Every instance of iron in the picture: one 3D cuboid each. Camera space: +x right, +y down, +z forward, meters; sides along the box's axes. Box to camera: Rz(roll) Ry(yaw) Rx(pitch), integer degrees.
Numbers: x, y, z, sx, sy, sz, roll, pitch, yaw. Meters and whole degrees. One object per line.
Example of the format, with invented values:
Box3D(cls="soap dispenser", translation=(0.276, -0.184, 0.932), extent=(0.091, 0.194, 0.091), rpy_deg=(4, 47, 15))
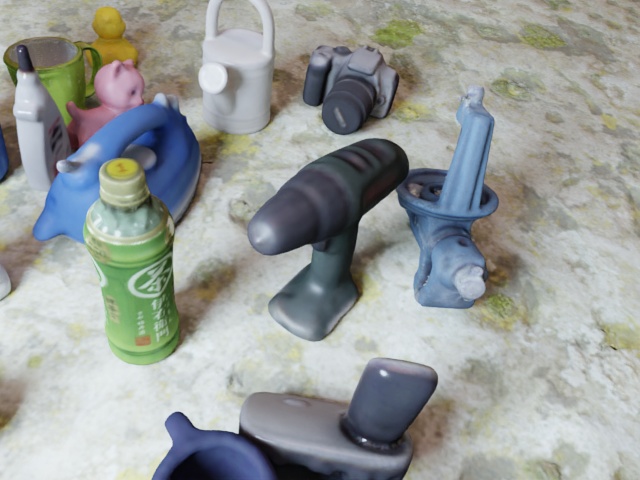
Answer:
Box3D(cls="iron", translation=(-0.210, -0.095, 0.658), extent=(0.118, 0.141, 0.258), rpy_deg=(21, 46, 9))

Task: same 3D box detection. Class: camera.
Box3D(cls="camera", translation=(0.038, -0.231, 0.867), extent=(0.143, 0.101, 0.137), rpy_deg=(20, 46, 8))

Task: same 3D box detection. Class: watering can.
Box3D(cls="watering can", translation=(-0.111, -0.247, 0.786), extent=(0.101, 0.194, 0.172), rpy_deg=(2, 47, -10))

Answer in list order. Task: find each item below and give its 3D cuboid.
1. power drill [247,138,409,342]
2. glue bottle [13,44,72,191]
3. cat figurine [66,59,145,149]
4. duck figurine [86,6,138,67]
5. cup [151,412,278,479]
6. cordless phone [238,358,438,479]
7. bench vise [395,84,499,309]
Box3D(cls="power drill", translation=(0.005, 0.002, 0.563), extent=(0.075, 0.208, 0.230), rpy_deg=(30, 48, 17))
Box3D(cls="glue bottle", translation=(-0.324, -0.142, 0.657), extent=(0.037, 0.173, 0.078), rpy_deg=(5, 46, -7))
Box3D(cls="cat figurine", translation=(-0.275, -0.179, 0.741), extent=(0.067, 0.118, 0.128), rpy_deg=(31, 49, 18))
Box3D(cls="duck figurine", translation=(-0.322, -0.311, 0.879), extent=(0.078, 0.086, 0.104), rpy_deg=(-4, 48, -15))
Box3D(cls="cup", translation=(-0.088, 0.197, 0.438), extent=(0.092, 0.095, 0.117), rpy_deg=(-22, 55, -29))
Box3D(cls="cordless phone", translation=(0.011, 0.134, 0.456), extent=(0.147, 0.185, 0.094), rpy_deg=(9, 46, -3))
Box3D(cls="bench vise", translation=(0.162, -0.042, 0.629), extent=(0.122, 0.220, 0.207), rpy_deg=(-11, 50, -20))
